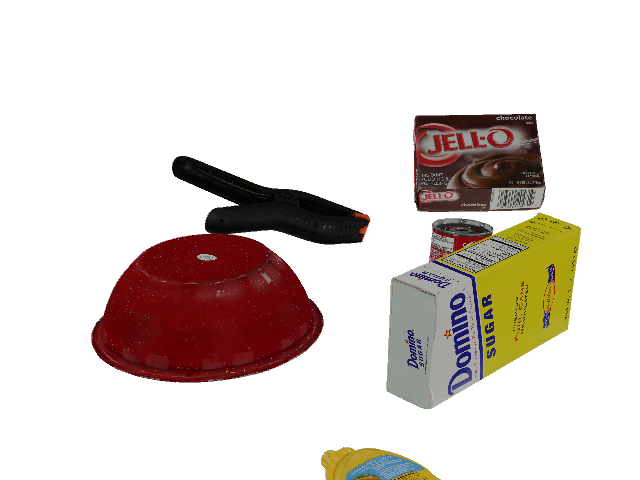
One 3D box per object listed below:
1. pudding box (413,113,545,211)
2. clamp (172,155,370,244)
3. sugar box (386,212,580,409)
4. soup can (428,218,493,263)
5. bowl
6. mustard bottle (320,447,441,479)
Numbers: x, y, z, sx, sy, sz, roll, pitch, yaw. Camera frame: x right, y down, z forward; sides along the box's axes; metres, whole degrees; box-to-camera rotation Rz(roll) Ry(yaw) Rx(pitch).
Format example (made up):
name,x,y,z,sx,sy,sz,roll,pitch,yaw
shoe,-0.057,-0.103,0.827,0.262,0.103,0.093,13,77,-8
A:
name,x,y,z,sx,sy,sz,roll,pitch,yaw
pudding box,0.141,-0.070,0.959,0.113,0.090,0.039,1,-37,2
clamp,-0.043,-0.028,1.086,0.209,0.036,0.164,14,20,-18
sugar box,0.122,0.049,0.783,0.048,0.093,0.175,21,31,38
soup can,0.155,0.032,1.202,0.068,0.102,0.068,3,15,-1
bowl,-0.079,0.036,0.736,0.162,0.055,0.162,-1,21,0
mustard bottle,0.067,0.235,0.967,0.096,0.058,0.192,-17,26,-35
